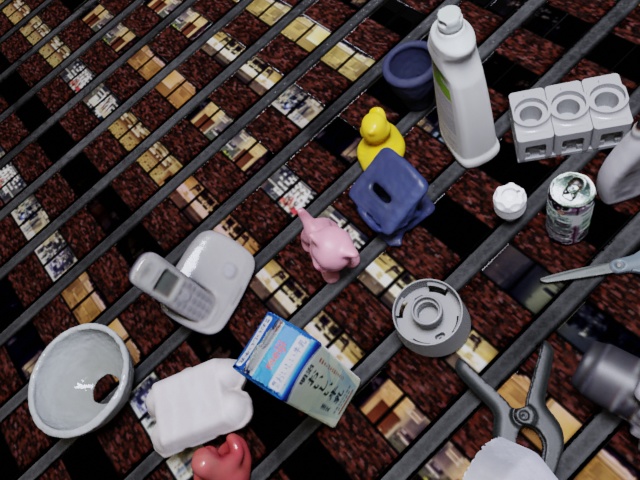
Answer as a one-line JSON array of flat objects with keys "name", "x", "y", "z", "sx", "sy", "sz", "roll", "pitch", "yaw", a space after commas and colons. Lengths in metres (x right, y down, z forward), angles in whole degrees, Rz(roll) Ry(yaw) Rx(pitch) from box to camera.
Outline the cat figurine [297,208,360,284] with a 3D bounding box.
[{"name": "cat figurine", "x": 0.008, "y": 0.003, "z": 0.817, "sx": 0.067, "sy": 0.118, "sz": 0.127, "roll": -37, "pitch": 58, "yaw": -2}]

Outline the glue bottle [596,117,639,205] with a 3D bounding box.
[{"name": "glue bottle", "x": 0.392, "y": -0.107, "z": 0.710, "sx": 0.078, "sy": 0.173, "sz": 0.037, "roll": -19, "pitch": 59, "yaw": 9}]

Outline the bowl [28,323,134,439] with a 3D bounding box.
[{"name": "bowl", "x": -0.341, "y": 0.214, "z": 0.853, "sx": 0.167, "sy": 0.075, "sz": 0.167, "roll": -8, "pitch": 62, "yaw": 15}]

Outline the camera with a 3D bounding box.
[{"name": "camera", "x": 0.362, "y": 0.154, "z": 0.629, "sx": 0.136, "sy": 0.101, "sz": 0.143, "roll": 30, "pitch": 76, "yaw": 29}]

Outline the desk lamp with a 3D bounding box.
[{"name": "desk lamp", "x": 0.234, "y": 0.288, "z": 0.538, "sx": 0.202, "sy": 0.214, "sz": 0.118, "roll": 21, "pitch": 73, "yaw": 27}]

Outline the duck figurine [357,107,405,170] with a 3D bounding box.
[{"name": "duck figurine", "x": 0.089, "y": -0.157, "z": 0.890, "sx": 0.077, "sy": 0.086, "sz": 0.104, "roll": -2, "pitch": 64, "yaw": 18}]

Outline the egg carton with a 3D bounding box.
[{"name": "egg carton", "x": -0.166, "y": 0.228, "z": 0.789, "sx": 0.150, "sy": 0.069, "sz": 0.107, "roll": -24, "pitch": 59, "yaw": 6}]

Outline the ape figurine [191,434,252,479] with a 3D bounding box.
[{"name": "ape figurine", "x": -0.132, "y": 0.288, "z": 0.734, "sx": 0.078, "sy": 0.092, "sz": 0.076, "roll": -29, "pitch": 58, "yaw": 3}]

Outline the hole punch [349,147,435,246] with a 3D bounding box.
[{"name": "hole punch", "x": 0.101, "y": -0.063, "z": 0.834, "sx": 0.101, "sy": 0.091, "sz": 0.108, "roll": -39, "pitch": 58, "yaw": -3}]

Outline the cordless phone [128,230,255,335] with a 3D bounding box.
[{"name": "cordless phone", "x": -0.183, "y": 0.043, "z": 0.822, "sx": 0.093, "sy": 0.185, "sz": 0.148, "roll": 16, "pitch": 70, "yaw": 25}]

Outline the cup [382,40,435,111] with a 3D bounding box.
[{"name": "cup", "x": 0.163, "y": -0.260, "z": 0.911, "sx": 0.117, "sy": 0.095, "sz": 0.091, "roll": -27, "pitch": 59, "yaw": 4}]
